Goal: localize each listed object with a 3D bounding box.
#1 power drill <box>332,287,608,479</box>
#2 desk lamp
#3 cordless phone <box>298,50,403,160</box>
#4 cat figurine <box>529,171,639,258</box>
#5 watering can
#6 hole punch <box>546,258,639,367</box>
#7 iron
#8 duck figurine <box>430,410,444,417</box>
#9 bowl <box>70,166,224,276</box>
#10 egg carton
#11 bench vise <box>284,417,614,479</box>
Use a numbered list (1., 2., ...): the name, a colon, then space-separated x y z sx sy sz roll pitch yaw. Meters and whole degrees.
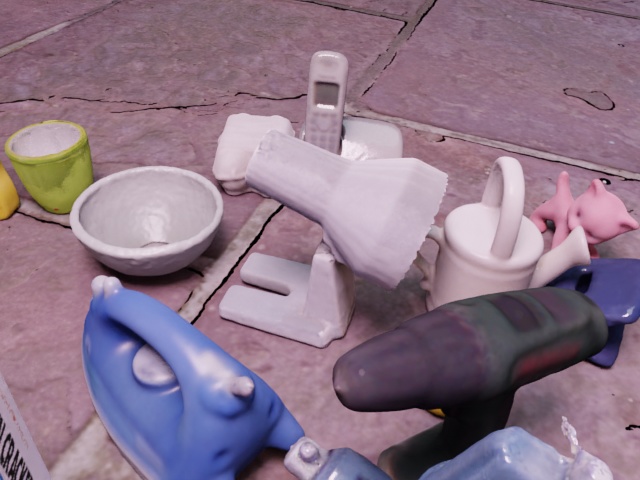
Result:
1. power drill: 0.104 0.123 0.425 0.230 0.208 0.075 -18 45 -25
2. desk lamp: 0.005 0.002 0.556 0.203 0.214 0.118 13 41 10
3. cordless phone: 0.044 -0.157 0.773 0.147 0.185 0.094 4 40 -1
4. cat figurine: 0.324 -0.033 0.705 0.067 0.118 0.127 -5 41 -11
5. watering can: 0.182 0.004 0.586 0.173 0.194 0.100 -6 41 -12
6. hole punch: 0.281 0.063 0.607 0.101 0.091 0.109 22 43 20
7. iron: -0.136 0.100 0.481 0.257 0.141 0.119 30 46 27
8. duck figurine: 0.138 0.114 0.536 0.105 0.086 0.077 -9 42 -16
9. bowl: -0.193 -0.011 0.661 0.167 0.075 0.167 3 40 -2
10. egg carton: -0.091 -0.124 0.810 0.107 0.069 0.150 4 40 -1
11. bench vise: 0.069 0.177 0.348 0.207 0.220 0.121 10 40 7
